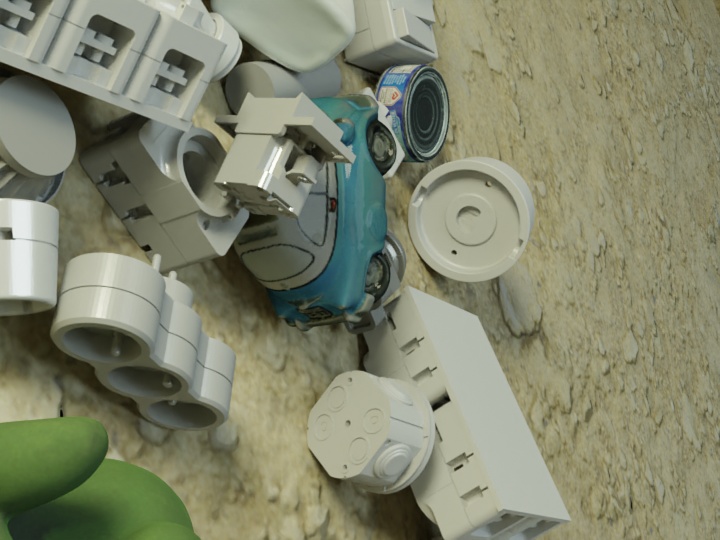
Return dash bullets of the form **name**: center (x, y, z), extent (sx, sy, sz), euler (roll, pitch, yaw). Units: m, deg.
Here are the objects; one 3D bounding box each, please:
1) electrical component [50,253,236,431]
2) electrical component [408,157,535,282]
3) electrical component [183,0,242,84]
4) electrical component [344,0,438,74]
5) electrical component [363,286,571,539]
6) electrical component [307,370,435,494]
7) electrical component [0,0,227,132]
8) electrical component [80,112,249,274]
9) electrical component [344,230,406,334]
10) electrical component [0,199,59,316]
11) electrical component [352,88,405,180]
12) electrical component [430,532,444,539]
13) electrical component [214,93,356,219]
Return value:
- **electrical component**: center (-0.112, 0.028, 0.586), extent (0.138, 0.052, 0.073), euler (57, 31, -53)
- **electrical component**: center (0.102, -0.049, 0.951), extent (0.108, 0.108, 0.060), euler (70, 24, -8)
- **electrical component**: center (-0.110, -0.154, 0.703), extent (0.055, 0.045, 0.045), euler (41, 43, -44)
- **electrical component**: center (0.030, -0.212, 0.947), extent (0.096, 0.061, 0.061), euler (3, 74, -59)
- **electrical component**: center (0.075, 0.115, 0.819), extent (0.105, 0.060, 0.186), euler (24, 37, -50)
- **electrical component**: center (0.007, 0.111, 0.741), extent (0.051, 0.080, 0.080), euler (26, 55, -46)
- **electrical component**: center (-0.153, -0.135, 0.553), extent (0.150, 0.089, 0.061), euler (16, 105, -53)
- **electrical component**: center (-0.111, -0.051, 0.640), extent (0.089, 0.056, 0.050), euler (58, 34, -26)
- **electrical component**: center (0.000, 0.000, 0.802), extent (0.057, 0.058, 0.078), euler (-41, 112, -54)
- **electrical component**: center (-0.173, -0.005, 0.519), extent (0.055, 0.055, 0.047), euler (12, 70, -57)
- **electrical component**: center (0.003, -0.113, 0.870), extent (0.065, 0.047, 0.076), euler (60, 33, -23)
- **electrical component**: center (0.084, 0.246, 0.814), extent (0.108, 0.060, 0.108), euler (42, 25, -25)
- **electrical component**: center (-0.049, -0.065, 0.624), extent (0.042, 0.081, 0.063), euler (40, 67, -44)
